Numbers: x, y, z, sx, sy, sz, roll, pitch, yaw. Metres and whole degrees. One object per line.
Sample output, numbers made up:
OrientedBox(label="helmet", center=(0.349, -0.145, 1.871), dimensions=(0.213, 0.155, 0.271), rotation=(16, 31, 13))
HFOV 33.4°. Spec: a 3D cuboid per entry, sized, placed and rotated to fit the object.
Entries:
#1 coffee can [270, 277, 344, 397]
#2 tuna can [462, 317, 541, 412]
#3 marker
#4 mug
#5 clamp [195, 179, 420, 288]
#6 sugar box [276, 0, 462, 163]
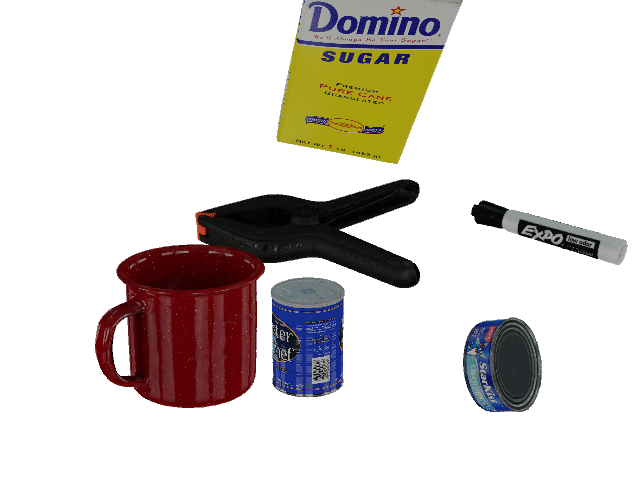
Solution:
OrientedBox(label="coffee can", center=(-0.018, 0.135, 1.500), dimensions=(0.103, 0.140, 0.103), rotation=(0, 18, 0))
OrientedBox(label="tuna can", center=(0.167, 0.115, 0.980), dimensions=(0.034, 0.086, 0.085), rotation=(-9, -6, 40))
OrientedBox(label="marker", center=(0.168, -0.008, 0.798), dimensions=(0.121, 0.020, 0.020), rotation=(19, 10, 32))
OrientedBox(label="mug", center=(-0.090, 0.057, 0.677), dimensions=(0.093, 0.081, 0.117), rotation=(16, 23, 40))
OrientedBox(label="clamp", center=(-0.006, -0.016, 0.967), dimensions=(0.210, 0.036, 0.164), rotation=(5, 30, 11))
OrientedBox(label="sugar box", center=(0.027, -0.120, 0.701), dimensions=(0.093, 0.048, 0.176), rotation=(10, -27, -4))
